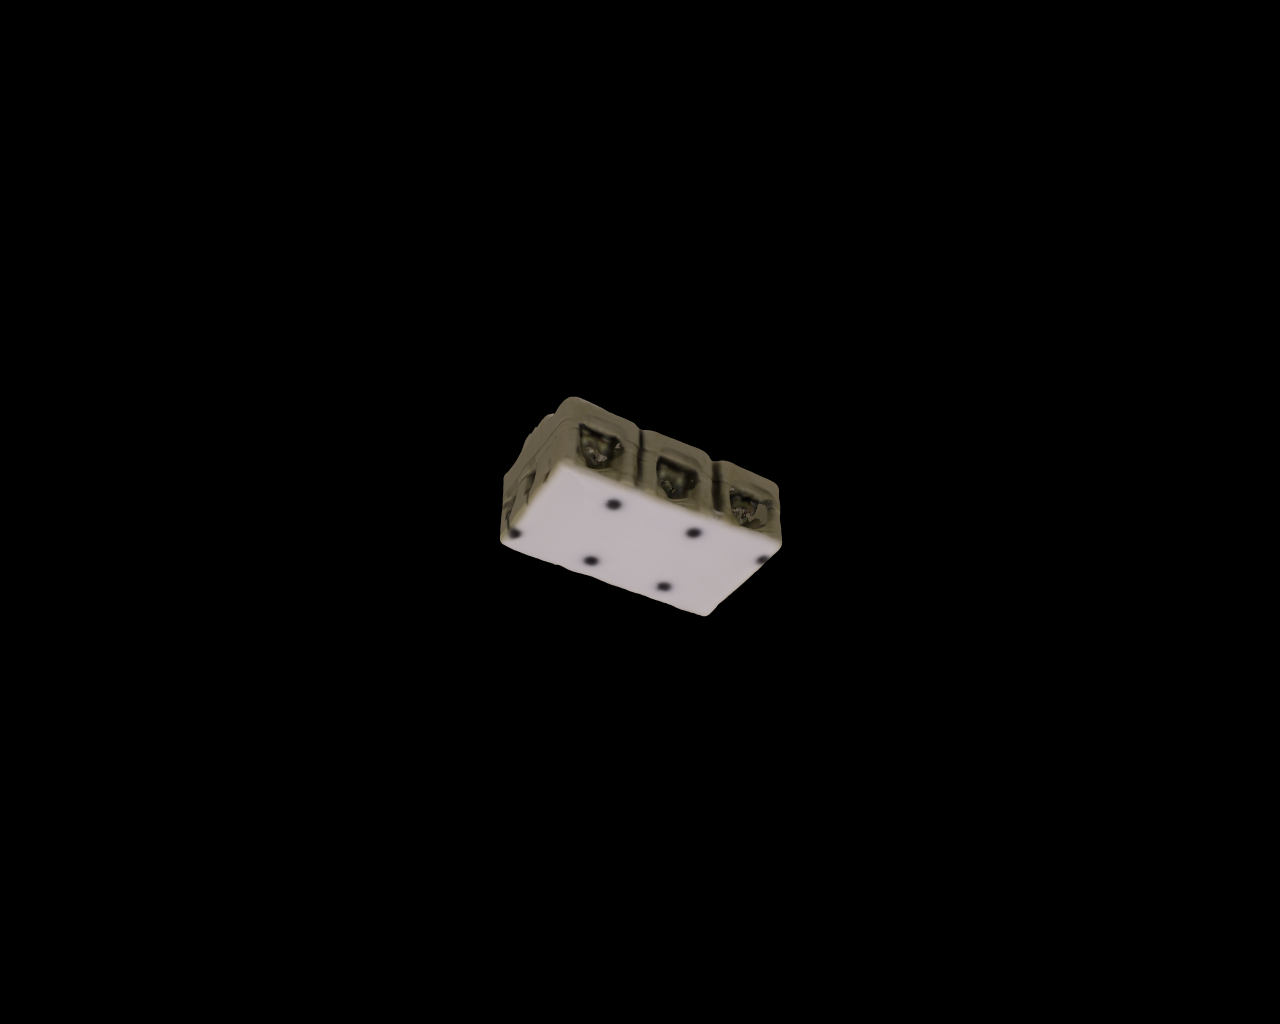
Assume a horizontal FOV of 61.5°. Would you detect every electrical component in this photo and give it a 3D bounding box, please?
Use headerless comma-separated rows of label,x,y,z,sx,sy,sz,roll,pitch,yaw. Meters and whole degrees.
electrical component,0.001,-0.003,0.650,0.150,0.062,0.089,21,-45,-24
